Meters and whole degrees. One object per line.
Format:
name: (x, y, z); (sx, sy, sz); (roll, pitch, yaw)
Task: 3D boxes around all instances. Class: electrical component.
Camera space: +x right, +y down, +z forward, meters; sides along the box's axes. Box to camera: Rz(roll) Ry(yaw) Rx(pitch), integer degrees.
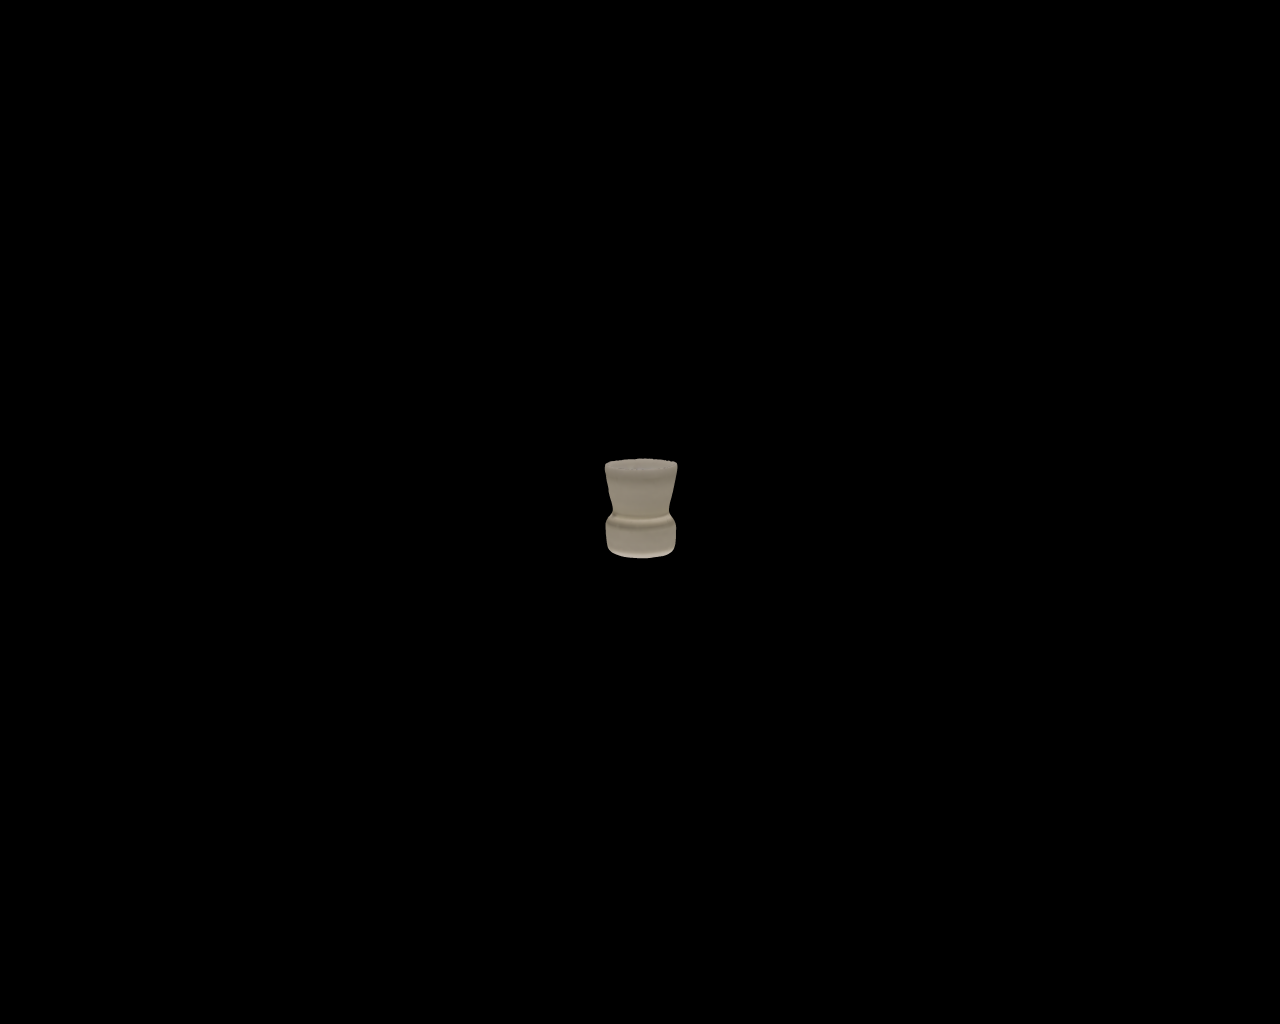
electrical component: (0.001, -0.003, 0.650); (0.045, 0.055, 0.045); (0, 12, 0)
